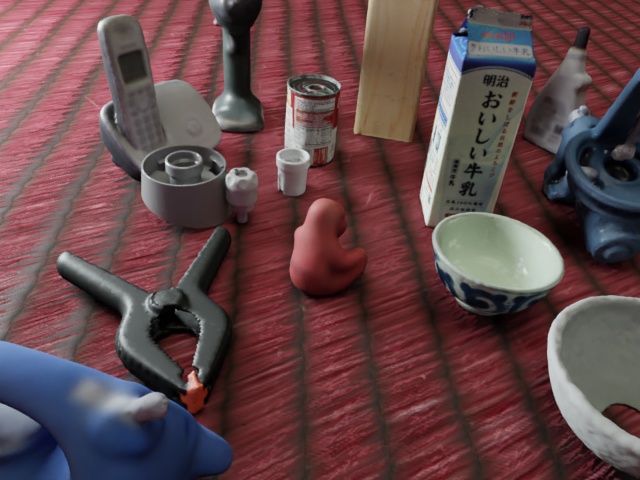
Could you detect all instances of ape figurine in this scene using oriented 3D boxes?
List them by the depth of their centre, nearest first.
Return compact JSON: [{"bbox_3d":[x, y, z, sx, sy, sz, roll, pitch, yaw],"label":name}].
[{"bbox_3d":[0.005,0.002,0.548,0.076,0.092,0.077,-24,46,-33],"label":"ape figurine"}]

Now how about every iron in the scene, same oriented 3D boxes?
[{"bbox_3d":[-0.189,0.108,0.343,0.258,0.141,0.119,13,38,10],"label":"iron"}]

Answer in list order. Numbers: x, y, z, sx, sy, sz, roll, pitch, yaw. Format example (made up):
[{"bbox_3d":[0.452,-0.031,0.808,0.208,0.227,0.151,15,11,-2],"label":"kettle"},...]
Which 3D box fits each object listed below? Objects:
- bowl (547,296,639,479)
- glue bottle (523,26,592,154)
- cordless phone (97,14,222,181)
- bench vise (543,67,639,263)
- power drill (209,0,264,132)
[{"bbox_3d":[0.248,0.123,0.436,0.167,0.075,0.167,4,37,-3],"label":"bowl"},{"bbox_3d":[0.345,-0.211,0.805,0.037,0.173,0.078,-22,45,-31],"label":"glue bottle"},{"bbox_3d":[-0.191,-0.176,0.678,0.094,0.185,0.148,23,41,22],"label":"cordless phone"},{"bbox_3d":[0.316,-0.113,0.634,0.122,0.220,0.207,-6,39,-15],"label":"bench vise"},{"bbox_3d":[-0.113,-0.261,0.781,0.076,0.208,0.229,-1,38,-9],"label":"power drill"}]
